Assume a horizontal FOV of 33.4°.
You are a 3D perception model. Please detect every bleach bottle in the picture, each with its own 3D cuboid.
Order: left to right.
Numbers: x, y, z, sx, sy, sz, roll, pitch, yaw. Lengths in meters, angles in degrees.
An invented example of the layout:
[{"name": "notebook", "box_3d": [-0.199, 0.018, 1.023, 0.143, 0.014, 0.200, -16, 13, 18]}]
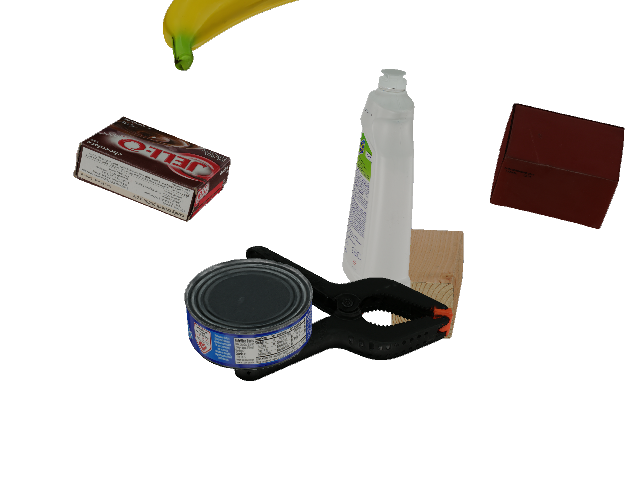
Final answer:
[{"name": "bleach bottle", "box_3d": [0.074, -0.069, 1.226, 0.068, 0.251, 0.103, -2, 23, -18]}]

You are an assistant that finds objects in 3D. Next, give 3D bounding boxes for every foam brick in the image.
[{"name": "foam brick", "box_3d": [0.160, -0.051, 0.723, 0.078, 0.051, 0.053, 14, -36, 6]}]

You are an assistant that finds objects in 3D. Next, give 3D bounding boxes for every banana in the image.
[{"name": "banana", "box_3d": [-0.026, -0.157, 0.672, 0.197, 0.070, 0.037, -30, -28, -27]}]

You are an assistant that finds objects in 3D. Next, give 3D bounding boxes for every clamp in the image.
[{"name": "clamp", "box_3d": [0.019, 0.079, 1.013, 0.210, 0.036, 0.164, 8, 44, 3]}]

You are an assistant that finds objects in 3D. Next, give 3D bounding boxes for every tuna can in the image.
[{"name": "tuna can", "box_3d": [-0.048, 0.049, 0.719, 0.086, 0.034, 0.086, 0, 32, 0]}]

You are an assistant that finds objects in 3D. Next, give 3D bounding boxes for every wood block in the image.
[{"name": "wood block", "box_3d": [0.166, 0.062, 1.631, 0.091, 0.090, 0.206, 3, 23, 11]}]

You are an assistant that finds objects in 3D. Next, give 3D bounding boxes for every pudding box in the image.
[{"name": "pudding box", "box_3d": [-0.147, -0.064, 0.942, 0.113, 0.039, 0.090, 20, 24, 7]}]
